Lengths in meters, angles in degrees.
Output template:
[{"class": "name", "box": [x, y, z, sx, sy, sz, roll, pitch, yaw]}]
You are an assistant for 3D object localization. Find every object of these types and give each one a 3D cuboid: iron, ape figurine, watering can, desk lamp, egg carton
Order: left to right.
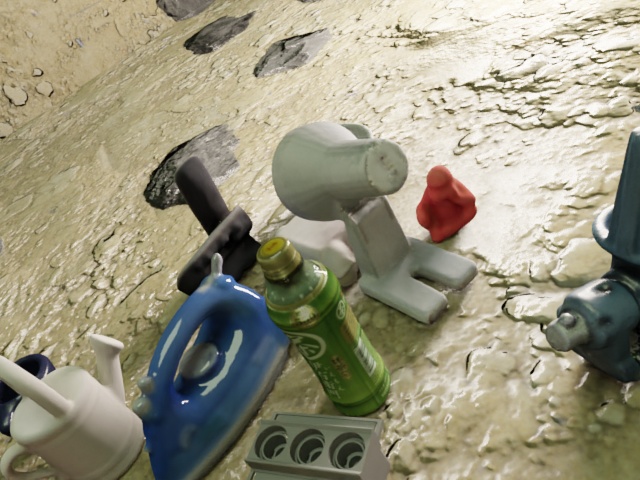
[{"class": "watering can", "box": [-0.295, 0.188, 0.658, 0.100, 0.195, 0.173, -9, 41, 26]}, {"class": "iron", "box": [-0.139, 0.145, 0.649, 0.118, 0.142, 0.258, -1, 44, 34]}, {"class": "egg carton", "box": [0.007, 0.003, 0.784, 0.149, 0.070, 0.107, 18, 57, 46]}, {"class": "desk lamp", "box": [0.058, -0.036, 0.672, 0.118, 0.214, 0.202, -44, 38, -19]}, {"class": "ape figurine", "box": [0.158, -0.054, 0.732, 0.077, 0.092, 0.076, -3, 43, 32]}]

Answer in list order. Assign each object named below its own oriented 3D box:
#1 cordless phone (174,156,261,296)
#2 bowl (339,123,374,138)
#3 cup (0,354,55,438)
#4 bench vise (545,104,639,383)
[{"class": "cordless phone", "box": [-0.178, -0.017, 0.836, 0.093, 0.185, 0.148, 3, 47, 37]}, {"class": "bowl", "box": [0.018, -0.109, 0.908, 0.167, 0.075, 0.167, -18, 37, 15]}, {"class": "cup", "box": [-0.373, 0.222, 0.755, 0.091, 0.095, 0.117, -25, 36, 6]}, {"class": "bench vise", "box": [0.273, 0.006, 0.470, 0.121, 0.220, 0.208, 14, 53, 43]}]
